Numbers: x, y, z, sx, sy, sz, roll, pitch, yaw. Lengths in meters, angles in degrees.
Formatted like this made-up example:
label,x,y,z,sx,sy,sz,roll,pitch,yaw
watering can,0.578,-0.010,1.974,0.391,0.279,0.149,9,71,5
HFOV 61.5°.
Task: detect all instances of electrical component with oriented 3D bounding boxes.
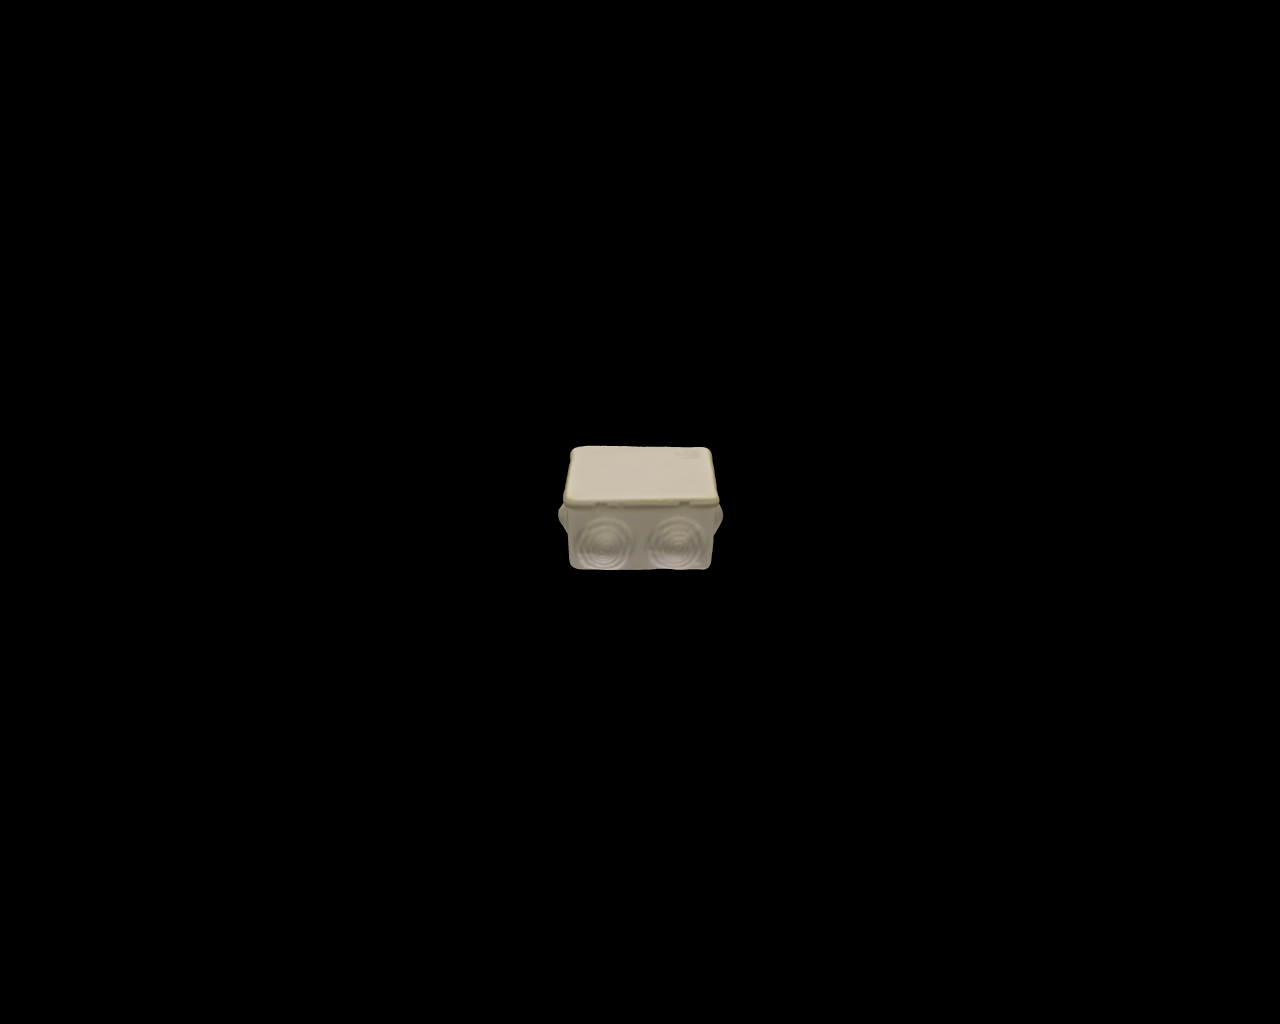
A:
label,x,y,z,sx,sy,sz,roll,pitch,yaw
electrical component,0.001,-0.003,0.650,0.100,0.048,0.100,0,24,0
